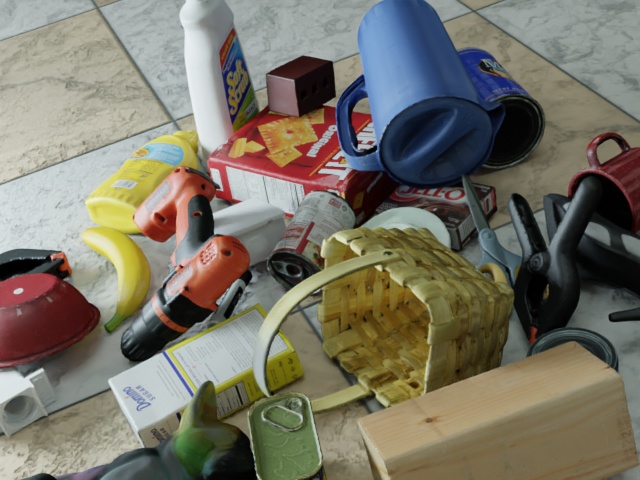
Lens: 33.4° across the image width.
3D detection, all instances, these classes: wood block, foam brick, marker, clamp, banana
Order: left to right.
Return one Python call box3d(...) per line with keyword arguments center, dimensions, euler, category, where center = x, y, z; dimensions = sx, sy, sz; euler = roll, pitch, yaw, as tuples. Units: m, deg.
box3d(center=(-0.403, 0.061, 1.274), dimensions=(0.210, 0.036, 0.164), euler=(-11, 37, 1), category="clamp")
box3d(center=(-0.239, 0.030, 1.264), dimensions=(0.069, 0.037, 0.198), euler=(-19, 37, -8), category="banana")
box3d(center=(-0.098, 0.065, 1.173), dimensions=(0.020, 0.020, 0.121), euler=(-1, 27, 15), category="marker")
box3d(center=(-0.025, -0.198, 1.371), dimensions=(0.051, 0.053, 0.078), euler=(19, 39, 36), category="foam brick")
box3d(center=(0.148, 0.170, 0.898), dimensions=(0.206, 0.090, 0.091), euler=(-18, 17, -8), category="wood block")
box3d(center=(0.222, 0.021, 1.069), dimensions=(0.039, 0.171, 0.120), euler=(17, -7, -24), category="clamp")

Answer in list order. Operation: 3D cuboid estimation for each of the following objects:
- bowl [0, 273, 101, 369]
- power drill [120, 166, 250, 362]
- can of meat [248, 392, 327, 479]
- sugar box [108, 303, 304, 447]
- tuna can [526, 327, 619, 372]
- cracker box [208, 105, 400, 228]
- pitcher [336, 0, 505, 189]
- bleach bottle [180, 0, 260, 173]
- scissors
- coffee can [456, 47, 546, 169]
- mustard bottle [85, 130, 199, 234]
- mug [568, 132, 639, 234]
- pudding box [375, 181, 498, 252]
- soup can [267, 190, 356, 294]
box3d(center=(-0.327, 0.080, 1.176), dimensions=(0.162, 0.055, 0.162), euler=(-10, 21, 4), category="bowl")
box3d(center=(-0.159, 0.022, 1.166), dimensions=(0.185, 0.057, 0.188), euler=(-41, 40, 20), category="power drill")
box3d(center=(-0.023, 0.199, 0.935), dimensions=(0.057, 0.084, 0.102), euler=(-14, 37, -1), category="can of meat")
box3d(center=(-0.115, 0.139, 1.077), dimensions=(0.176, 0.048, 0.093), euler=(-28, 38, -14), category="sugar box")
box3d(center=(0.237, 0.121, 1.001), dimensions=(0.086, 0.034, 0.086), euler=(-8, 37, 6), category="tuna can")
box3d(center=(-0.008, -0.102, 1.338), dimensions=(0.214, 0.072, 0.164), euler=(15, 43, 32), category="cracker box")
box3d(center=(0.104, -0.181, 1.266), dimensions=(0.149, 0.145, 0.243), euler=(13, 39, -22), category="pitcher")
box3d(center=(-0.134, -0.213, 1.372), dimensions=(0.068, 0.251, 0.102), euler=(9, 42, 27), category="bleach bottle")
box3d(center=(0.200, 0.005, 1.147), dimensions=(0.096, 0.016, 0.201), euler=(1, 52, 6), category="scissors")
box3d(center=(0.205, -0.167, 1.334), dimensions=(0.102, 0.103, 0.140), euler=(-18, 37, -6), category="coffee can")
box3d(center=(-0.214, -0.086, 1.391), dimensions=(0.096, 0.058, 0.191), euler=(7, 41, 29), category="mustard bottle")
box3d(center=(0.325, -0.061, 1.153), dimensions=(0.081, 0.117, 0.093), euler=(-28, 6, -27), category="mug")
box3d(center=(0.135, -0.035, 1.234), dimensions=(0.114, 0.039, 0.089), euler=(17, 46, 34), category="pudding box")
box3d(center=(-0.008, 0.001, 1.195), dimensions=(0.069, 0.068, 0.102), euler=(8, 49, 26), category="soup can")
